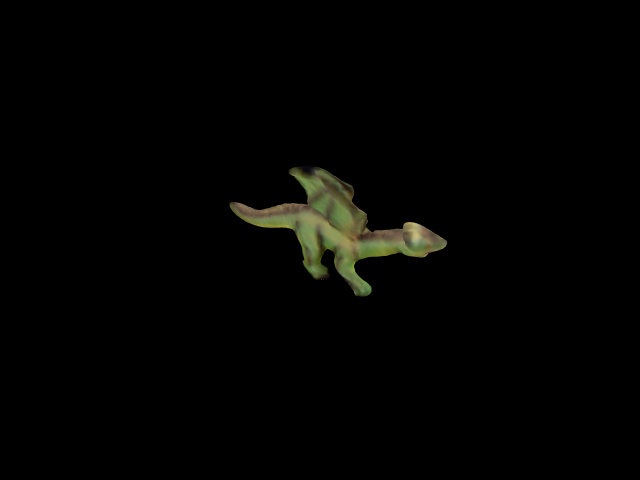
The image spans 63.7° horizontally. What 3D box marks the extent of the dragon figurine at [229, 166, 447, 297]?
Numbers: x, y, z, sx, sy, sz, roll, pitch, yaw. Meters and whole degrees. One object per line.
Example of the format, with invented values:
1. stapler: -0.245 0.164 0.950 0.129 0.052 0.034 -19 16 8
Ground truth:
1. dragon figurine: 0.003 -0.043 0.850 0.412 0.125 0.237 22 -33 15
